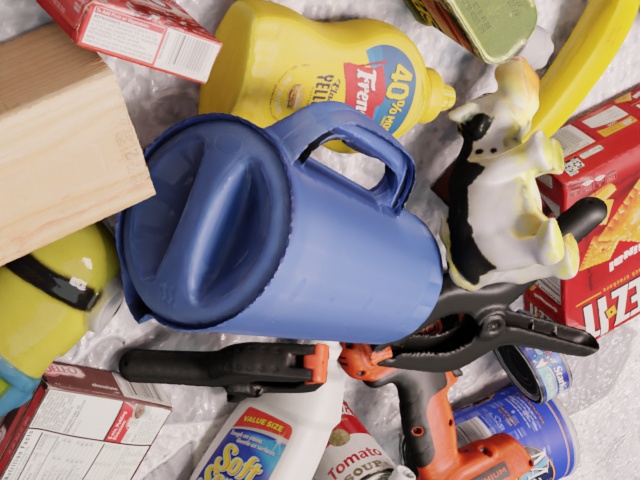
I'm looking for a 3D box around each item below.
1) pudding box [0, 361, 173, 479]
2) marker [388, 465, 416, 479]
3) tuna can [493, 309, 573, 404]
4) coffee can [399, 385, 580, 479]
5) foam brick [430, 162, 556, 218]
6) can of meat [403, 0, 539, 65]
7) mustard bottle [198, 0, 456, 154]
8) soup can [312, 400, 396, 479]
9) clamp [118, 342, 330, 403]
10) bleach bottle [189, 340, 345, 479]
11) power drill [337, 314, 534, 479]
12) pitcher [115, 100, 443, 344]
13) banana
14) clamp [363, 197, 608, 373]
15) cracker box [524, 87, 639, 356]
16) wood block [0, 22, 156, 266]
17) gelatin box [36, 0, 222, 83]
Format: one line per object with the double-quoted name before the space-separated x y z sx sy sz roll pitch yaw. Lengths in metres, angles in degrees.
"pudding box" -0.179 0.142 0.798 0.113 0.039 0.090 19 110 -39
"marker" 0.041 0.238 0.880 0.020 0.020 0.121 17 111 -40
"tuna can" 0.194 0.109 0.989 0.033 0.086 0.086 -30 133 -10
"coffee can" 0.162 0.205 1.025 0.140 0.103 0.103 -20 130 -21
"foam brick" 0.139 -0.030 0.859 0.051 0.078 0.053 -48 134 3
"can of meat" 0.093 -0.175 0.720 0.057 0.084 0.102 -44 135 1
"mustard bottle" 0.016 -0.106 0.736 0.191 0.058 0.096 1 122 -34
"soup can" 0.021 0.192 0.922 0.068 0.102 0.068 -17 129 -23
"clamp" -0.052 0.099 0.791 0.120 0.172 0.039 16 73 -51
"bleach bottle" -0.052 0.180 0.881 0.067 0.103 0.251 13 107 -49
"power drill" 0.118 0.124 0.921 0.184 0.057 0.187 -24 99 -19
"pitcher" -0.005 0.001 0.723 0.242 0.149 0.145 17 76 -57
"banana" 0.198 -0.140 0.834 0.069 0.037 0.198 -15 143 -38
"clamp" 0.138 0.063 0.856 0.210 0.036 0.164 -22 130 -3
"cracker box" 0.265 -0.018 0.956 0.164 0.072 0.213 -26 133 -15
"wood block" -0.213 -0.037 0.610 0.206 0.091 0.090 -26 131 -15
"gelatin box" -0.112 -0.129 0.625 0.089 0.073 0.030 12 112 -38
